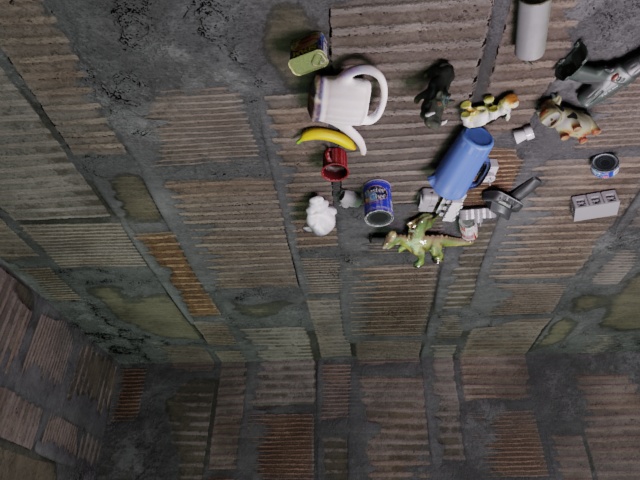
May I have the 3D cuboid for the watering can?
[{"bbox_3d":[0.073,-0.373,1.509,0.224,0.106,0.339,5,145,-5],"label":"watering can"}]

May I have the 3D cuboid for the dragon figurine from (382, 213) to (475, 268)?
[{"bbox_3d":[0.439,-0.017,2.068,0.411,0.125,0.237,-15,140,-6],"label":"dragon figurine"}]

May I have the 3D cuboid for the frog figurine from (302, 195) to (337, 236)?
[{"bbox_3d":[0.006,-0.097,1.929,0.138,0.124,0.155,-20,147,-31],"label":"frog figurine"}]
